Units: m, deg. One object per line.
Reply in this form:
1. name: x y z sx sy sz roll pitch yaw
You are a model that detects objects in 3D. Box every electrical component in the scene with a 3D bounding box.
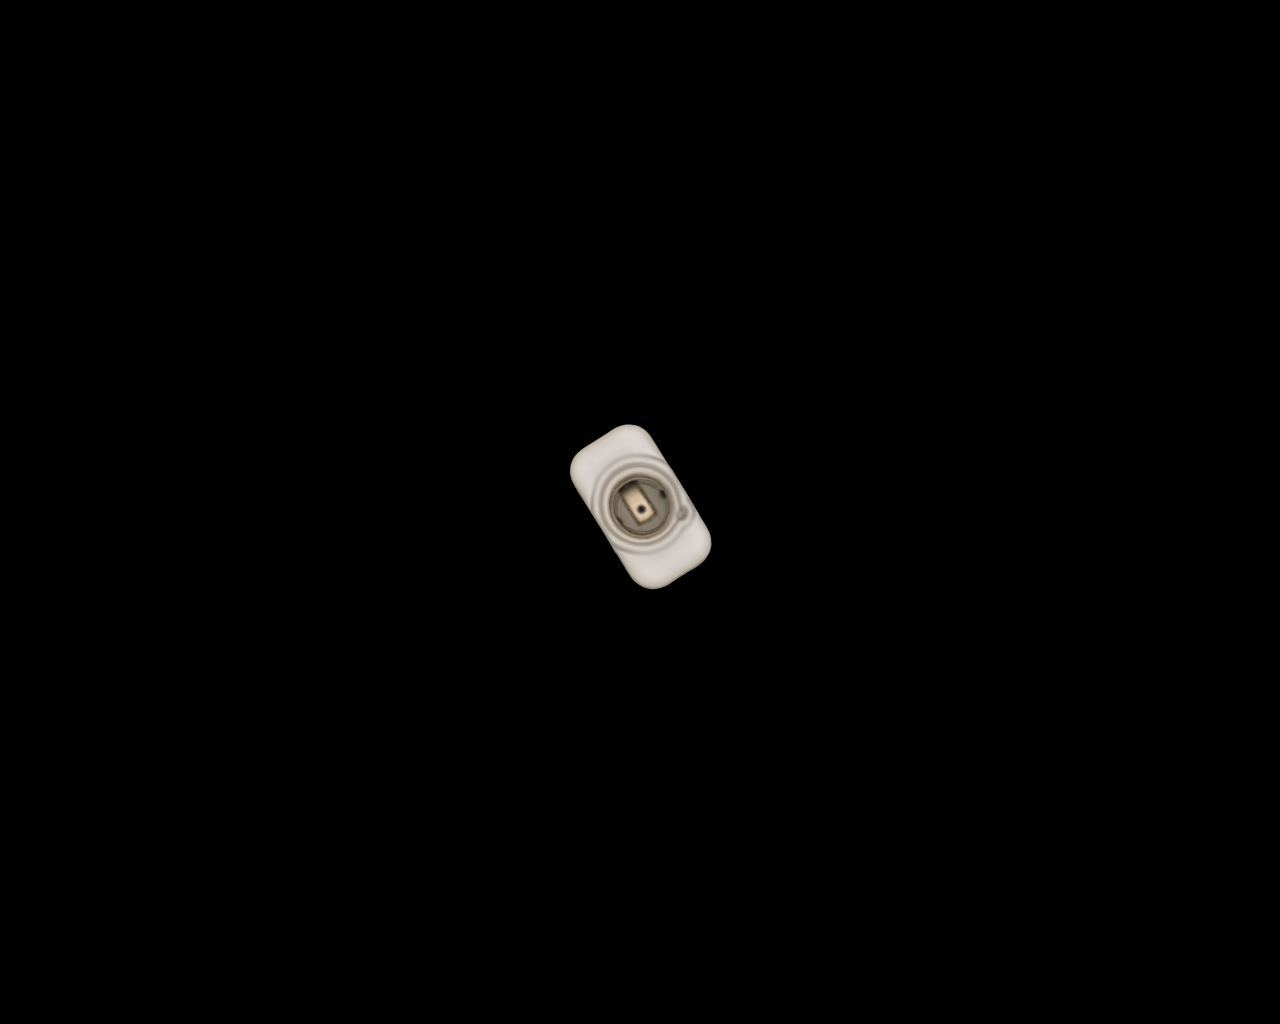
1. electrical component: 0.001 -0.003 0.650 0.054 0.095 0.059 -32 -4 -2
